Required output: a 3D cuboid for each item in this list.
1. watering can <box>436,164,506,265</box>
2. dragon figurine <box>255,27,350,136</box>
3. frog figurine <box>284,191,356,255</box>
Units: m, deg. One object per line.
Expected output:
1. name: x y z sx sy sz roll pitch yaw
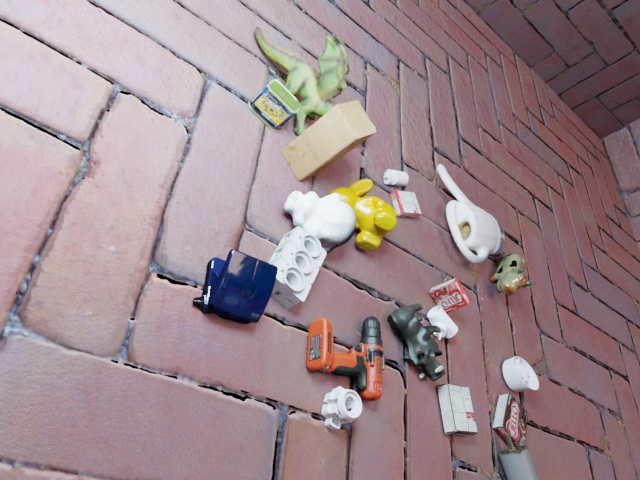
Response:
1. watering can: 0.476 -0.077 1.643 0.223 0.102 0.355 17 54 -36
2. dragon figurine: -0.013 -0.414 1.282 0.124 0.239 0.410 -30 90 -45
3. frog figurine: 0.004 -0.059 1.163 0.157 0.122 0.140 52 59 -24
